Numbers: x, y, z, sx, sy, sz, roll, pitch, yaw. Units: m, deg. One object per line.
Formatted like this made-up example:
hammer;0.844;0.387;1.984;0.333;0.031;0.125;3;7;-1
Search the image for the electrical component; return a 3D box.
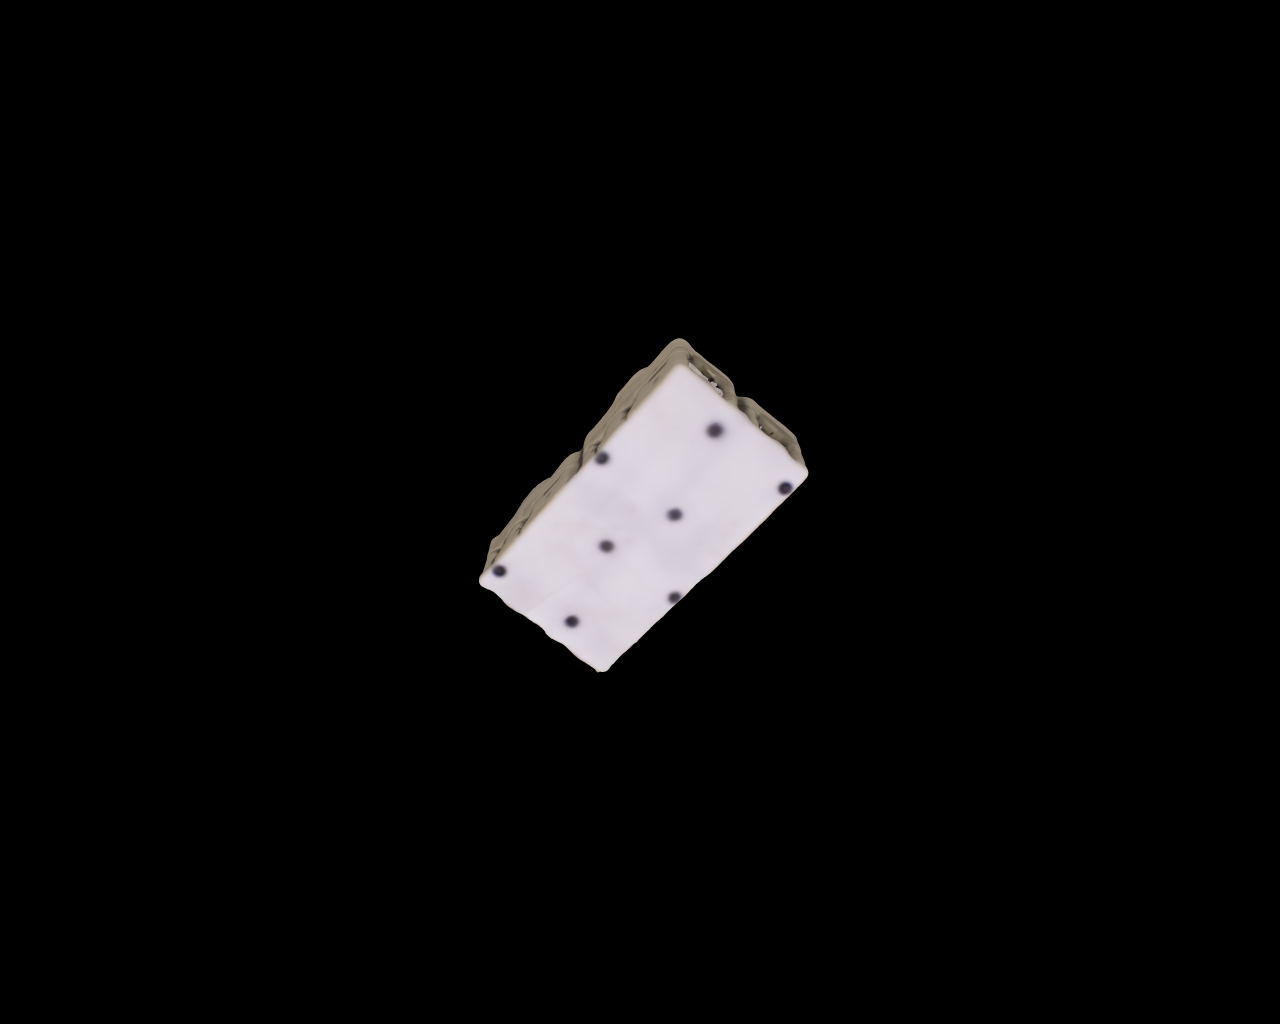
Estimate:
electrical component;0.001;-0.003;0.650;0.105;0.186;0.060;38;20;-16
